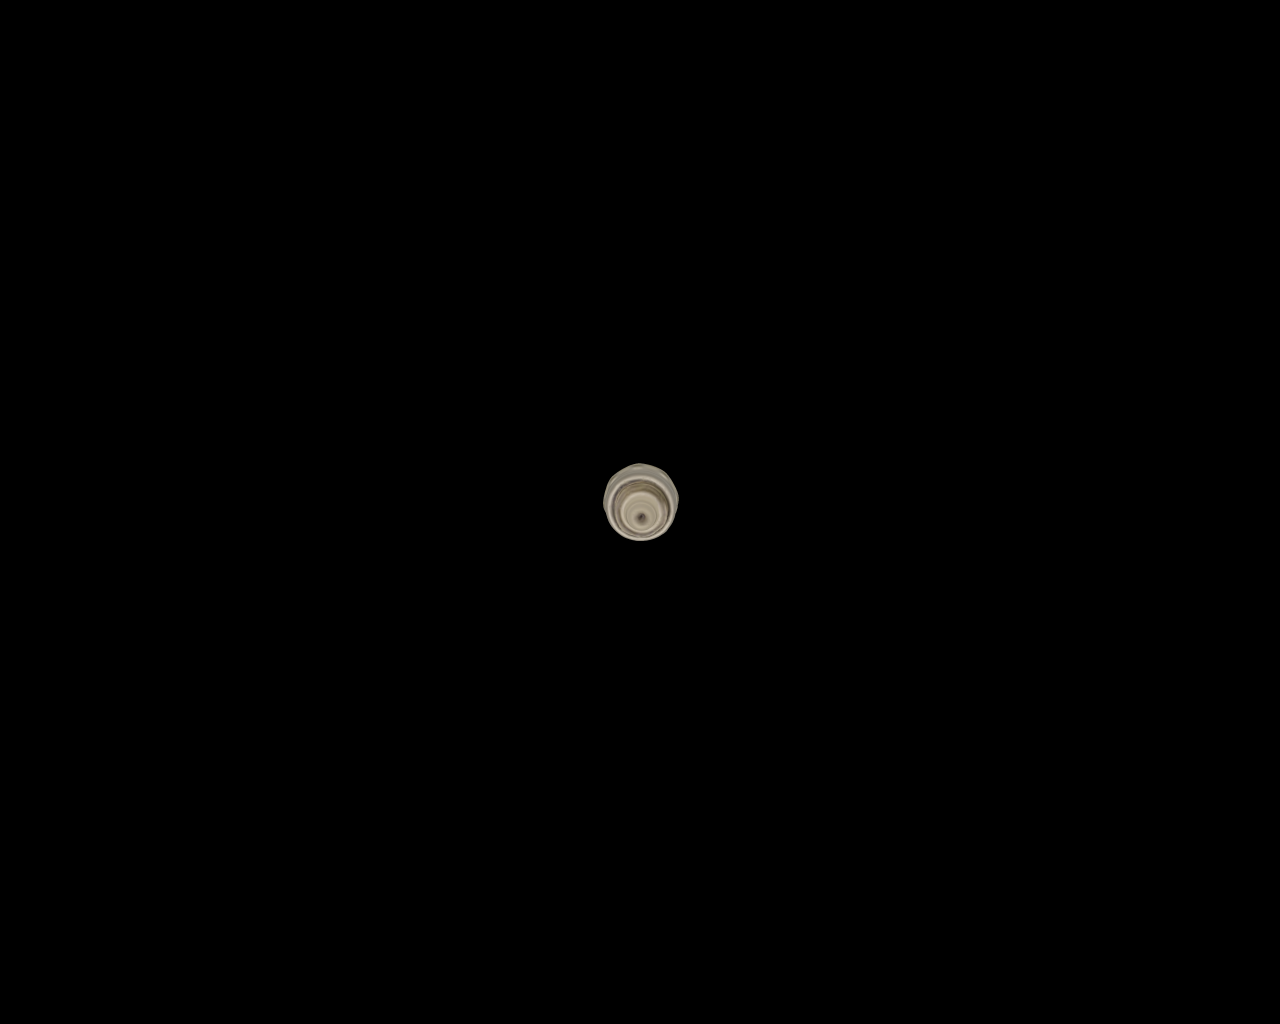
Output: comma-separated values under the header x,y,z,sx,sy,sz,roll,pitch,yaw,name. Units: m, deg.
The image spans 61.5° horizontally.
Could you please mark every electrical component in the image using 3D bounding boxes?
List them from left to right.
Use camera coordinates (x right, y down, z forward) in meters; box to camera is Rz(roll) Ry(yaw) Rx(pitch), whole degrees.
x,y,z,sx,sy,sz,roll,pitch,yaw,name
0.001,-0.003,0.650,0.048,0.048,0.062,0,12,0,electrical component
